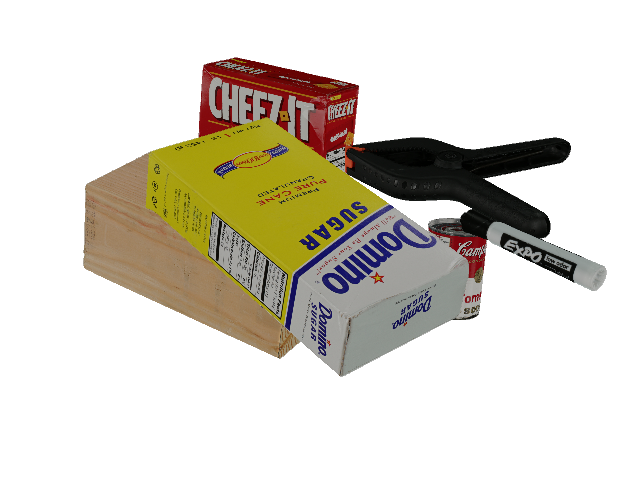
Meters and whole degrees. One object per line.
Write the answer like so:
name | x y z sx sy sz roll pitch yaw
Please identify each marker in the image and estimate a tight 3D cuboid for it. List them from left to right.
marker | 0.150 0.004 0.769 0.121 0.020 0.020 28 19 39

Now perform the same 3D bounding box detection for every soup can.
soup can | 0.152 0.032 1.212 0.068 0.102 0.068 3 15 -1

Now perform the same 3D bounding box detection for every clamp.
clamp | 0.127 -0.066 0.988 0.210 0.036 0.164 12 33 21

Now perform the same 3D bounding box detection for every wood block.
wood block | -0.095 0.008 0.917 0.206 0.090 0.090 22 32 23

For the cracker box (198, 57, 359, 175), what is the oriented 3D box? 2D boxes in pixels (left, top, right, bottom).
cracker box | -0.054 -0.077 1.164 0.164 0.214 0.072 17 24 27

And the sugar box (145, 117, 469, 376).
sugar box | -0.011 -0.005 0.598 0.093 0.048 0.176 -23 44 -37
